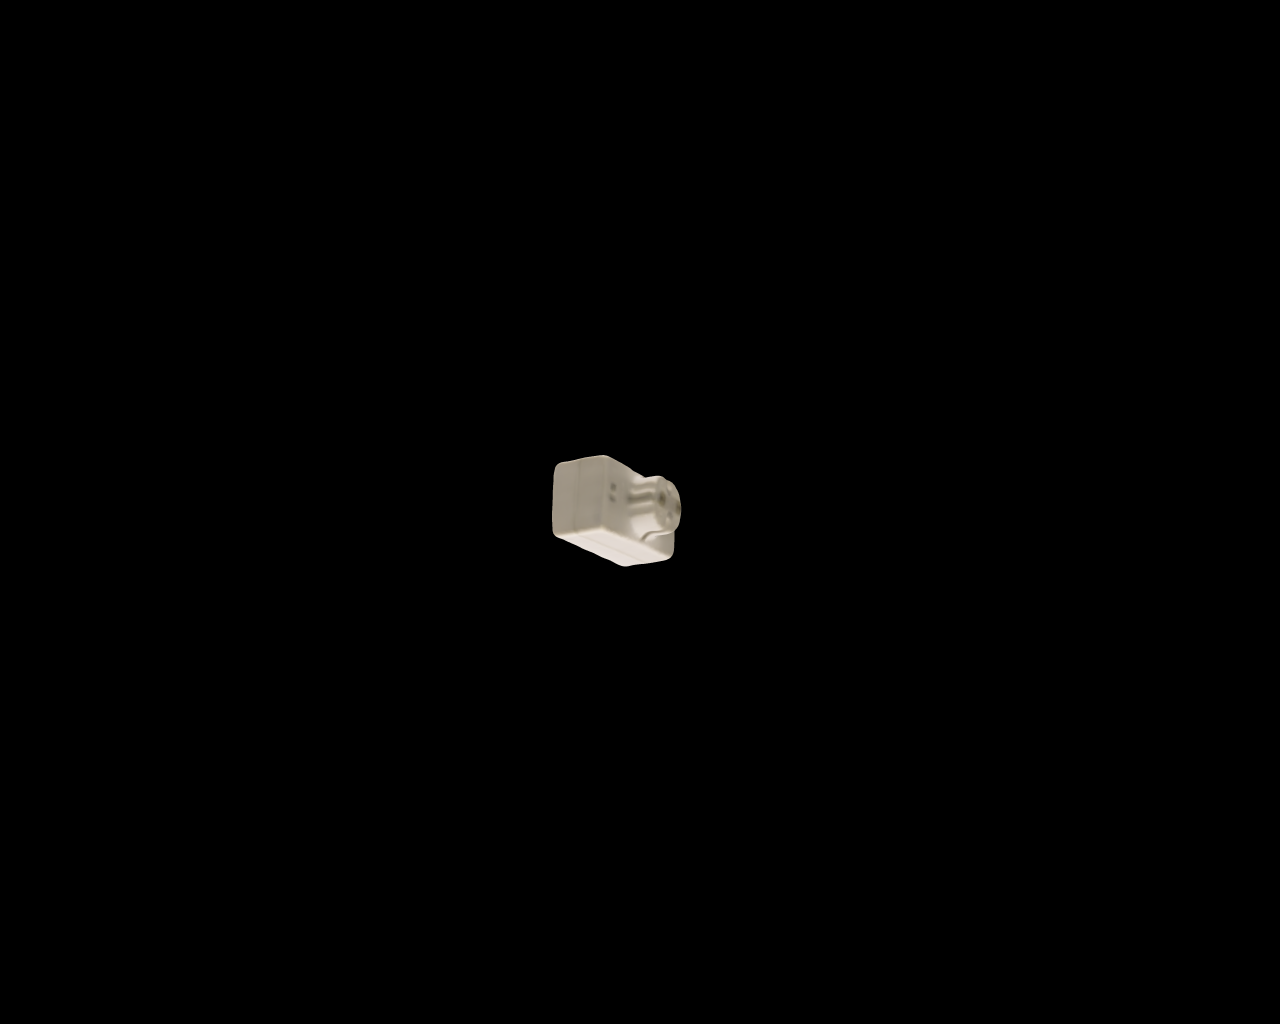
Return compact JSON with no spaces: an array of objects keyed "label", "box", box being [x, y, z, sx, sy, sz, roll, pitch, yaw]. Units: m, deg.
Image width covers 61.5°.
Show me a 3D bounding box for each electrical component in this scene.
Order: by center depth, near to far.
[{"label":"electrical component","box":[0.001,-0.003,0.650,0.075,0.047,0.083,-11,-21,30]}]
